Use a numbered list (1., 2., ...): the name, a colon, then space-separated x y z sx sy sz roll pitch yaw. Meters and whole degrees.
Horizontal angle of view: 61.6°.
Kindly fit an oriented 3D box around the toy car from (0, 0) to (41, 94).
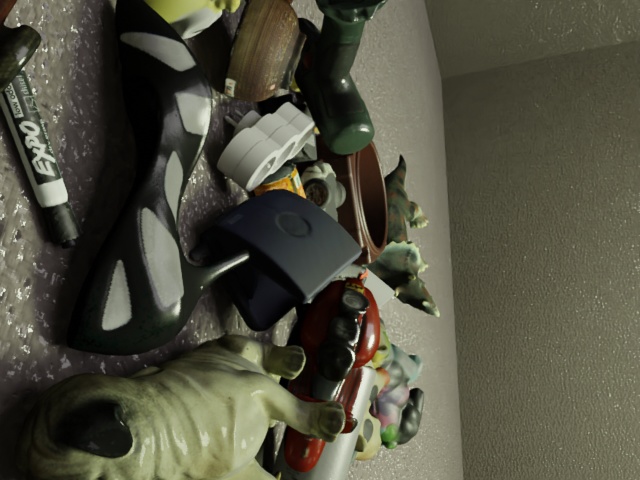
1. toy car: -0.173 -0.166 0.286 0.089 0.053 0.202 36 46 -38

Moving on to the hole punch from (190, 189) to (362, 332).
1. hole punch: -0.036 0.008 0.510 0.142 0.092 0.115 -37 96 -47

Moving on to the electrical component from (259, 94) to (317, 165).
1. electrical component: -0.033 -0.134 0.691 0.119 0.048 0.074 13 73 -68

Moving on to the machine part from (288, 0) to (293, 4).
1. machine part: -0.073 -0.364 0.632 0.179 0.056 0.179 -5 90 -71

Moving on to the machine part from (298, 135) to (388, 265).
1. machine part: 0.045 -0.067 0.835 0.201 0.087 0.200 -31 114 -68

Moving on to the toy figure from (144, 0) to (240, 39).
1. toy figure: -0.105 -0.241 0.467 0.089 0.082 0.180 49 42 -27

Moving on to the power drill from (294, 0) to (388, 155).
1. power drill: 0.006 -0.228 0.602 0.207 0.086 0.232 112 -35 -61

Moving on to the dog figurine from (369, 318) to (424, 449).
1. dog figurine: 0.084 0.218 0.837 0.219 0.109 0.191 43 47 -56

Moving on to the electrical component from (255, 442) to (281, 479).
1. electrical component: -0.065 0.190 0.498 0.078 0.045 0.102 58 32 -55

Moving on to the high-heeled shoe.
1. high-heeled shoe: -0.139 -0.050 0.370 0.145 0.086 0.248 -23 89 -39

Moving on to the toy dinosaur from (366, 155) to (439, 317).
1. toy dinosaur: 0.141 -0.033 1.071 0.192 0.131 0.405 47 35 -61

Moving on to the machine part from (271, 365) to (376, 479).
1. machine part: 0.000 0.205 0.563 0.079 0.079 0.243 43 64 -62

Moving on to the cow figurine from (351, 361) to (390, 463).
1. cow figurine: 0.031 0.199 0.697 0.127 0.086 0.194 -33 107 -47

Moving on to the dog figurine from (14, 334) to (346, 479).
1. dog figurine: -0.104 0.109 0.369 0.190 0.172 0.121 26 82 -35

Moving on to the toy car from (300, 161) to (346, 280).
1. toy car: -0.001 -0.002 0.708 0.073 0.056 0.201 -15 105 -70

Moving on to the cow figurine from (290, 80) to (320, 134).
1. cow figurine: 0.000 -0.219 0.788 0.098 0.068 0.167 51 38 -68

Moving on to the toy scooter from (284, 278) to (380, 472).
1. toy scooter: 0.008 0.116 0.475 0.135 0.075 0.184 95 13 -77
